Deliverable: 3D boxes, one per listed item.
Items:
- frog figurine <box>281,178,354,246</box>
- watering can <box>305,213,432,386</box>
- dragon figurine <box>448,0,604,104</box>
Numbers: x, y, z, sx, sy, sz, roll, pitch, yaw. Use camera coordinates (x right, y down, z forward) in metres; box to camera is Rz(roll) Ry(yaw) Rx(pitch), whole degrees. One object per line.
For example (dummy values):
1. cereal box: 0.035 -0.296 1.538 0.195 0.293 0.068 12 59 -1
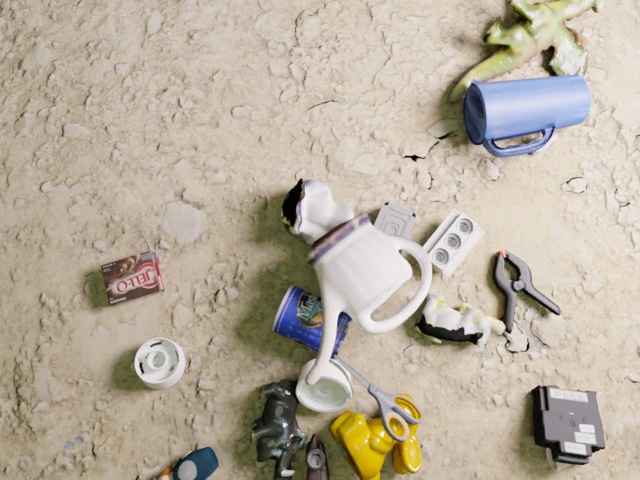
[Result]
1. frog figurine: 0.003 -0.055 1.099 0.159 0.121 0.140 11 67 -32
2. watering can: 0.057 0.090 0.975 0.351 0.102 0.226 -35 78 -22
3. dragon figurine: 0.489 -0.425 1.153 0.243 0.122 0.409 33 95 1
